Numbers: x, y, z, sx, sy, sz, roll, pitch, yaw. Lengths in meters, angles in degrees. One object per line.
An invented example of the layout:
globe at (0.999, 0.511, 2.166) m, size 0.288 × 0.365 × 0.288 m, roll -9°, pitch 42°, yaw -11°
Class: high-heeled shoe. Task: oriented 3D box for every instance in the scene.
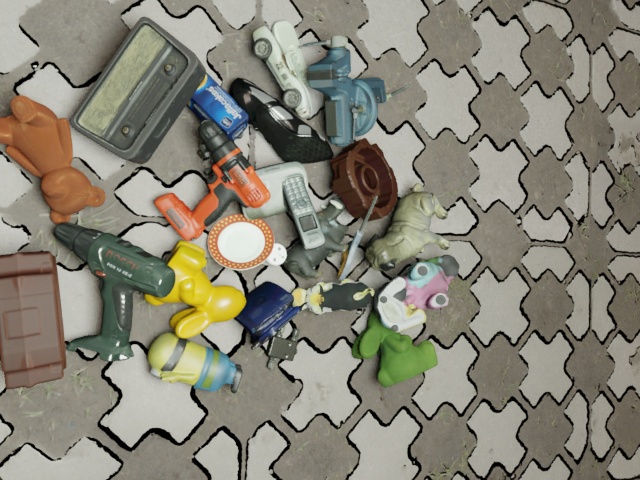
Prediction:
high-heeled shoe at (-0.079, -0.247, 1.123) m, size 0.248 × 0.086 × 0.145 m, roll 17°, pitch 42°, yaw -44°

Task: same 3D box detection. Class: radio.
radio at (-0.313, -0.254, 0.945) m, size 0.131 × 0.073 × 0.229 m, roll 36°, pitch 93°, yaw 1°

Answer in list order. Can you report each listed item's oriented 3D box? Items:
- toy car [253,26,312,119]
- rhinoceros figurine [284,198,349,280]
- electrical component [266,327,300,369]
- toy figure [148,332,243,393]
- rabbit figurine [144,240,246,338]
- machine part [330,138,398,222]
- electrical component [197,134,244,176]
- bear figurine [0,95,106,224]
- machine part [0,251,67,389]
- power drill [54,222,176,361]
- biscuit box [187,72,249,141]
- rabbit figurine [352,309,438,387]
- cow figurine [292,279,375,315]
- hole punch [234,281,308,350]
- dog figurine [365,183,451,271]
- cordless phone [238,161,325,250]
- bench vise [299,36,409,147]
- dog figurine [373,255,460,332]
toy car at (-0.073, -0.335, 1.088) m, size 0.056 × 0.073 × 0.201 m, roll -31°, pitch 90°, yaw 10°
rhinoceros figurine at (-0.002, -0.003, 1.133) m, size 0.112 × 0.073 × 0.190 m, roll 41°, pitch 73°, yaw -10°
electrical component at (-0.077, 0.224, 1.113) m, size 0.063 × 0.021 × 0.094 m, roll 20°, pitch 80°, yaw -23°
toy figure at (-0.234, 0.232, 1.011) m, size 0.180 × 0.082 × 0.089 m, roll 17°, pitch 69°, yaw -18°
rabbit figurine at (-0.224, 0.103, 0.997) m, size 0.173 × 0.122 × 0.162 m, roll 31°, pitch 80°, yaw -21°
machine part at (0.097, -0.127, 1.155) m, size 0.179 × 0.056 × 0.179 m, roll 19°, pitch 64°, yaw -43°
electrical component at (-0.196, -0.182, 1.061) m, size 0.102 × 0.045 × 0.078 m, roll -30°, pitch 99°, yaw -22°
bear figurine at (-0.462, -0.124, 0.899) m, size 0.120 × 0.132 × 0.195 m, roll -22°, pitch 94°, yaw 7°
machine part at (-0.454, 0.119, 0.847) m, size 0.087 × 0.201 × 0.201 m, roll -6°, pitch 90°, yaw -29°
power drill at (-0.372, 0.092, 0.928) m, size 0.232 × 0.086 × 0.207 m, roll 15°, pitch 89°, yaw 9°
biscuit box at (-0.223, -0.274, 1.015) m, size 0.202 × 0.063 × 0.059 m, roll 45°, pitch 71°, yaw 1°
rabbit figurine at (0.149, 0.226, 1.185) m, size 0.159 × 0.121 × 0.170 m, roll -18°, pitch 78°, yaw -17°
cow figurine at (0.027, 0.122, 1.122) m, size 0.167 × 0.098 × 0.068 m, roll -5°, pitch 90°, yaw -30°
hole punch at (-0.108, 0.141, 1.056) m, size 0.142 × 0.116 × 0.092 m, roll -36°, pitch 95°, yaw -22°
dog figurine at (0.172, -0.029, 1.156) m, size 0.190 × 0.121 × 0.172 m, roll -9°, pitch 78°, yaw -37°
cordless phone at (-0.077, -0.055, 1.061) m, size 0.146 × 0.088 × 0.184 m, roll -18°, pitch 79°, yaw -24°
bench vise at (0.073, -0.319, 1.146) m, size 0.240 × 0.129 × 0.223 m, roll -21°, pitch 102°, yaw -46°
dog figurine at (0.216, 0.103, 1.176) m, size 0.191 × 0.219 × 0.108 m, roll -37°, pitch 86°, yaw 16°
